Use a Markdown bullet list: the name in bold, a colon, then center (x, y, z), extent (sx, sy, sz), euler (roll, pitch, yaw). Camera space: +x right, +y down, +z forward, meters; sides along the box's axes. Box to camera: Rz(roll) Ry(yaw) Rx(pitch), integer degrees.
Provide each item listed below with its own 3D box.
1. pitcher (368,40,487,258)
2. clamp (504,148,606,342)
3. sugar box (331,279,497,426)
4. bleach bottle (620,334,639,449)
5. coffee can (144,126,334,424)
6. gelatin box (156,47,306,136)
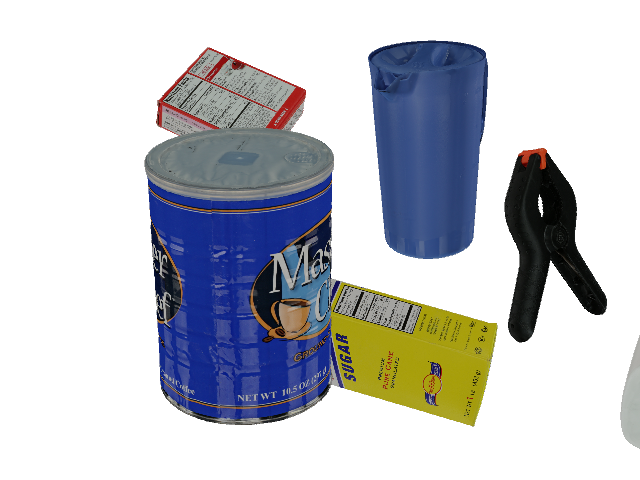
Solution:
- **pitcher**: center (0.134, -0.110, 1.261), extent (0.149, 0.243, 0.145), euler (-4, 25, -1)
- **clamp**: center (0.198, 0.006, 0.961), extent (0.120, 0.171, 0.039), euler (-25, 9, -40)
- **sugar box**: center (0.050, 0.087, 0.869), extent (0.176, 0.093, 0.048), euler (13, 46, 10)
- **bleach bottle**: center (0.274, 0.066, 0.727), extent (0.103, 0.068, 0.250), euler (11, 23, 22)
- **coffee can**: center (-0.044, 0.018, 0.605), extent (0.103, 0.140, 0.103), euler (0, 23, 0)
- **gelatin box**: center (-0.066, -0.098, 0.794), extent (0.089, 0.073, 0.030), euler (25, -38, 10)
